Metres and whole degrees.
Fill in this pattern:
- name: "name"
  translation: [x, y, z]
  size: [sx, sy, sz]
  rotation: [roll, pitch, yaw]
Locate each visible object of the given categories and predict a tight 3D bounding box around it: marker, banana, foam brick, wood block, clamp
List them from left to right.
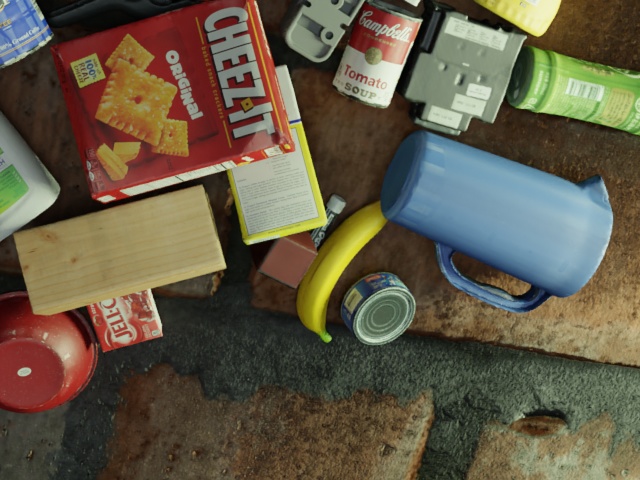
- name: "clamp"
  translation: [-0.202, -0.257, 1.096]
  size: [0.171, 0.039, 0.120]
  rotation: [16, 121, -18]
- name: "wood block"
  translation: [-0.213, 0.013, 1.161]
  size: [0.206, 0.091, 0.090]
  rotation: [-15, 86, -4]
- name: "foam brick"
  translation: [-0.043, 0.010, 1.211]
  size: [0.051, 0.078, 0.053]
  rotation: [26, 107, -20]
- name: "marker"
  translation: [-0.008, 0.002, 1.244]
  size: [0.020, 0.020, 0.121]
  rotation: [27, 105, -19]
- name: "banana"
  translation: [0.020, 0.031, 1.255]
  size: [0.069, 0.037, 0.198]
  rotation: [8, 117, -43]

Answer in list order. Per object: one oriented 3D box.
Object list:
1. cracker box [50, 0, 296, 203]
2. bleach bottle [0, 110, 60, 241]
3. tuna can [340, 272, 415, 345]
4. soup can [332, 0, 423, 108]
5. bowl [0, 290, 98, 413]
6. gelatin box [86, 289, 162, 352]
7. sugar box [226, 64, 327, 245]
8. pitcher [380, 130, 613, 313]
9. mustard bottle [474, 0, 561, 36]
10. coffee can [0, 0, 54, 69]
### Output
- name: "cracker box"
  translation: [-0.149, -0.144, 1.093]
  size: [0.213, 0.072, 0.164]
  rotation: [-15, 88, 3]
- name: "bleach bottle"
  translation: [-0.386, -0.119, 1.109]
  size: [0.102, 0.068, 0.250]
  rotation: [-34, 111, 6]
- name: "tuna can"
  translation: [0.070, 0.082, 1.270]
  size: [0.086, 0.034, 0.086]
  rotation: [-14, 126, -20]
- name: "soup can"
  translation: [0.060, -0.201, 1.147]
  size: [0.068, 0.068, 0.102]
  rotation: [16, 109, -15]
- name: "bowl"
  translation: [-0.338, 0.141, 1.227]
  size: [0.162, 0.055, 0.162]
  rotation: [-4, 112, -9]
- name: "gelatin box"
  translation: [-0.229, 0.079, 1.233]
  size: [0.073, 0.030, 0.089]
  rotation: [-15, 113, -3]
- name: "sugar box"
  translation: [-0.058, -0.091, 1.147]
  size: [0.093, 0.048, 0.176]
  rotation: [-14, 84, -4]
- name: "pitcher"
  translation: [0.192, -0.025, 1.212]
  size: [0.242, 0.145, 0.149]
  rotation: [20, 67, -13]
- name: "mustard bottle"
  translation: [0.244, -0.321, 1.133]
  size: [0.096, 0.058, 0.192]
  rotation: [25, 106, -20]
- name: "coffee can"
  translation: [-0.339, -0.242, 1.043]
  size: [0.103, 0.103, 0.140]
  rotation: [-24, 114, 1]
